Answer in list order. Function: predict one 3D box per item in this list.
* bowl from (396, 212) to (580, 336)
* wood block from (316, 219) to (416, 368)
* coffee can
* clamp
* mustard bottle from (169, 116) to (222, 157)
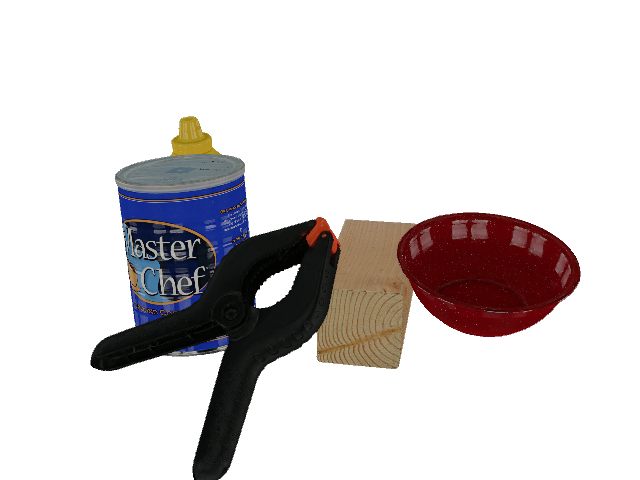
[{"bbox_3d":[0.146,0.037,0.955,0.162,0.055,0.162,2,32,-2],"label":"bowl"},{"bbox_3d":[0.056,0.055,1.209,0.091,0.090,0.206,4,23,8],"label":"wood block"},{"bbox_3d":[-0.106,0.009,0.863,0.103,0.140,0.103,-4,17,1],"label":"coffee can"},{"bbox_3d":[-0.047,0.061,0.648,0.171,0.120,0.039,-39,-24,-1],"label":"clamp"},{"bbox_3d":[-0.125,-0.036,1.115,0.058,0.192,0.096,6,26,25],"label":"mustard bottle"}]
